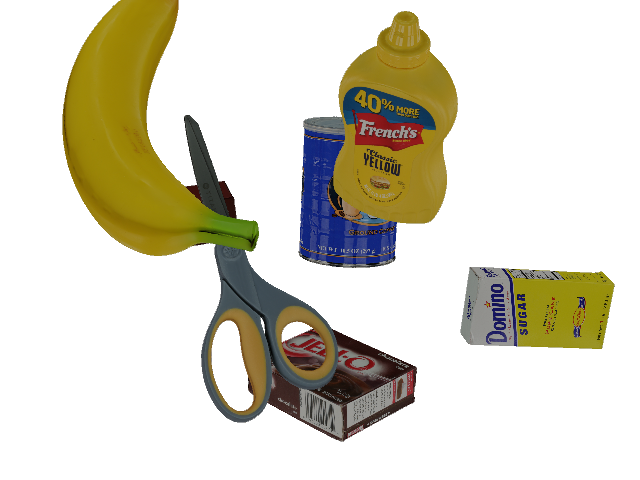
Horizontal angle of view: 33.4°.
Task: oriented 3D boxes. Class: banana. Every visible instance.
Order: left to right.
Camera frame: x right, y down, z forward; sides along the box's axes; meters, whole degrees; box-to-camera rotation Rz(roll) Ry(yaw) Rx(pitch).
[{"bbox_3d":[-0.083,-0.056,0.486,0.069,0.037,0.198,-5,46,-17],"label":"banana"}]

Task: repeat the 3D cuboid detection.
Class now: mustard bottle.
[{"bbox_3d":[0.062,-0.102,0.868,0.096,0.192,0.058,20,49,16],"label":"mustard bottle"}]

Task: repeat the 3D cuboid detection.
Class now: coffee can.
[{"bbox_3d":[0.031,-0.052,1.101,0.103,0.140,0.103,2,13,-1],"label":"coffee can"}]

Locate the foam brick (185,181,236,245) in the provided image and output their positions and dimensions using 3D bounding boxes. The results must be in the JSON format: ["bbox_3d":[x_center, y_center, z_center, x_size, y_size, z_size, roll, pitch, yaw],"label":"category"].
[{"bbox_3d":[-0.138,-0.030,1.208,0.078,0.053,0.051,-11,29,-12],"label":"foam brick"}]

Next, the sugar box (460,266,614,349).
[{"bbox_3d":[0.268,0.085,1.327,0.176,0.093,0.048,1,19,-11],"label":"sugar box"}]

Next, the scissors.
[{"bbox_3d":[-0.039,0.015,0.687,0.096,0.202,0.016,1,-15,-12],"label":"scissors"}]

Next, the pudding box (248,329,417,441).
[{"bbox_3d":[0.009,0.114,0.878,0.089,0.039,0.114,-21,32,-41],"label":"pudding box"}]
